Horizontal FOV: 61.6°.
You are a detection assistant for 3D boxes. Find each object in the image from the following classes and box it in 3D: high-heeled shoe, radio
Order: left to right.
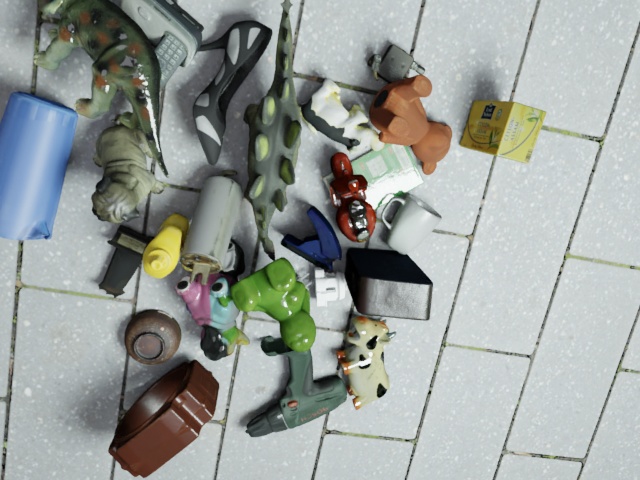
[{"bbox_3d":[-0.146,-0.261,0.955,0.145,0.086,0.248,-5,90,10],"label":"high-heeled shoe"},{"bbox_3d":[0.122,0.076,1.017,0.131,0.230,0.073,5,102,-5],"label":"radio"}]

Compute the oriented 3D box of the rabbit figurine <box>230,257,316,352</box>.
[{"bbox_3d":[-0.070,0.129,0.994,0.121,0.159,0.170,-30,87,3],"label":"rabbit figurine"}]

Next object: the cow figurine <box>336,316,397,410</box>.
[{"bbox_3d":[0.102,0.248,1.132,0.127,0.086,0.194,-18,112,-10],"label":"cow figurine"}]

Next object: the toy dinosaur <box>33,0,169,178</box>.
[{"bbox_3d":[-0.339,-0.304,0.866,0.404,0.131,0.192,45,126,-13],"label":"toy dinosaur"}]

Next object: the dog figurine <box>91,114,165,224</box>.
[{"bbox_3d":[-0.345,-0.125,0.923,0.121,0.191,0.172,-22,105,-2],"label":"dog figurine"}]

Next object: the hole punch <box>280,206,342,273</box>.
[{"bbox_3d":[-0.002,-0.003,1.034,0.116,0.142,0.092,34,94,-3],"label":"hole punch"}]

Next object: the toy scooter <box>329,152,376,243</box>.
[{"bbox_3d":[0.062,-0.072,1.002,0.075,0.135,0.183,-17,105,-4],"label":"toy scooter"}]

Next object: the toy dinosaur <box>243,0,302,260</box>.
[{"bbox_3d":[-0.078,-0.182,0.939,0.105,0.199,0.470,0,106,-11],"label":"toy dinosaur"}]

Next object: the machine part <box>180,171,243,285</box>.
[{"bbox_3d":[-0.196,-0.029,0.976,0.079,0.079,0.243,15,61,-11],"label":"machine part"}]

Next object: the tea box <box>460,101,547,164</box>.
[{"bbox_3d":[0.334,-0.204,0.999,0.068,0.170,0.098,13,101,-11],"label":"tea box"}]

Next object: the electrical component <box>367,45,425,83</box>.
[{"bbox_3d":[0.141,-0.319,1.008,0.102,0.045,0.078,35,99,-15],"label":"electrical component"}]

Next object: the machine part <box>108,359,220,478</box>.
[{"bbox_3d":[-0.300,0.339,1.045,0.201,0.201,0.087,-40,104,4],"label":"machine part"}]

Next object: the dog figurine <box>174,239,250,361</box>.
[{"bbox_3d":[-0.196,0.124,1.057,0.109,0.191,0.219,1,136,10],"label":"dog figurine"}]

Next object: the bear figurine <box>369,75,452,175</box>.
[{"bbox_3d":[0.186,-0.201,0.987,0.195,0.132,0.120,33,88,-27],"label":"bear figurine"}]

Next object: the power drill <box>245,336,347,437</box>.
[{"bbox_3d":[-0.066,0.302,1.130,0.232,0.086,0.207,-14,102,-5],"label":"power drill"}]

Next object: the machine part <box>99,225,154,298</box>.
[{"bbox_3d":[-0.382,0.044,1.043,0.084,0.039,0.138,22,99,-21],"label":"machine part"}]

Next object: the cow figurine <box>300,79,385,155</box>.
[{"bbox_3d":[0.042,-0.213,1.012,0.098,0.068,0.167,-43,102,11],"label":"cow figurine"}]

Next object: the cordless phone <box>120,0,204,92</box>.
[{"bbox_3d":[-0.303,-0.334,0.936,0.146,0.089,0.184,39,111,-15],"label":"cordless phone"}]

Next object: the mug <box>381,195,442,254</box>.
[{"bbox_3d":[0.171,-0.031,1.072,0.109,0.081,0.107,27,107,-17],"label":"mug"}]
